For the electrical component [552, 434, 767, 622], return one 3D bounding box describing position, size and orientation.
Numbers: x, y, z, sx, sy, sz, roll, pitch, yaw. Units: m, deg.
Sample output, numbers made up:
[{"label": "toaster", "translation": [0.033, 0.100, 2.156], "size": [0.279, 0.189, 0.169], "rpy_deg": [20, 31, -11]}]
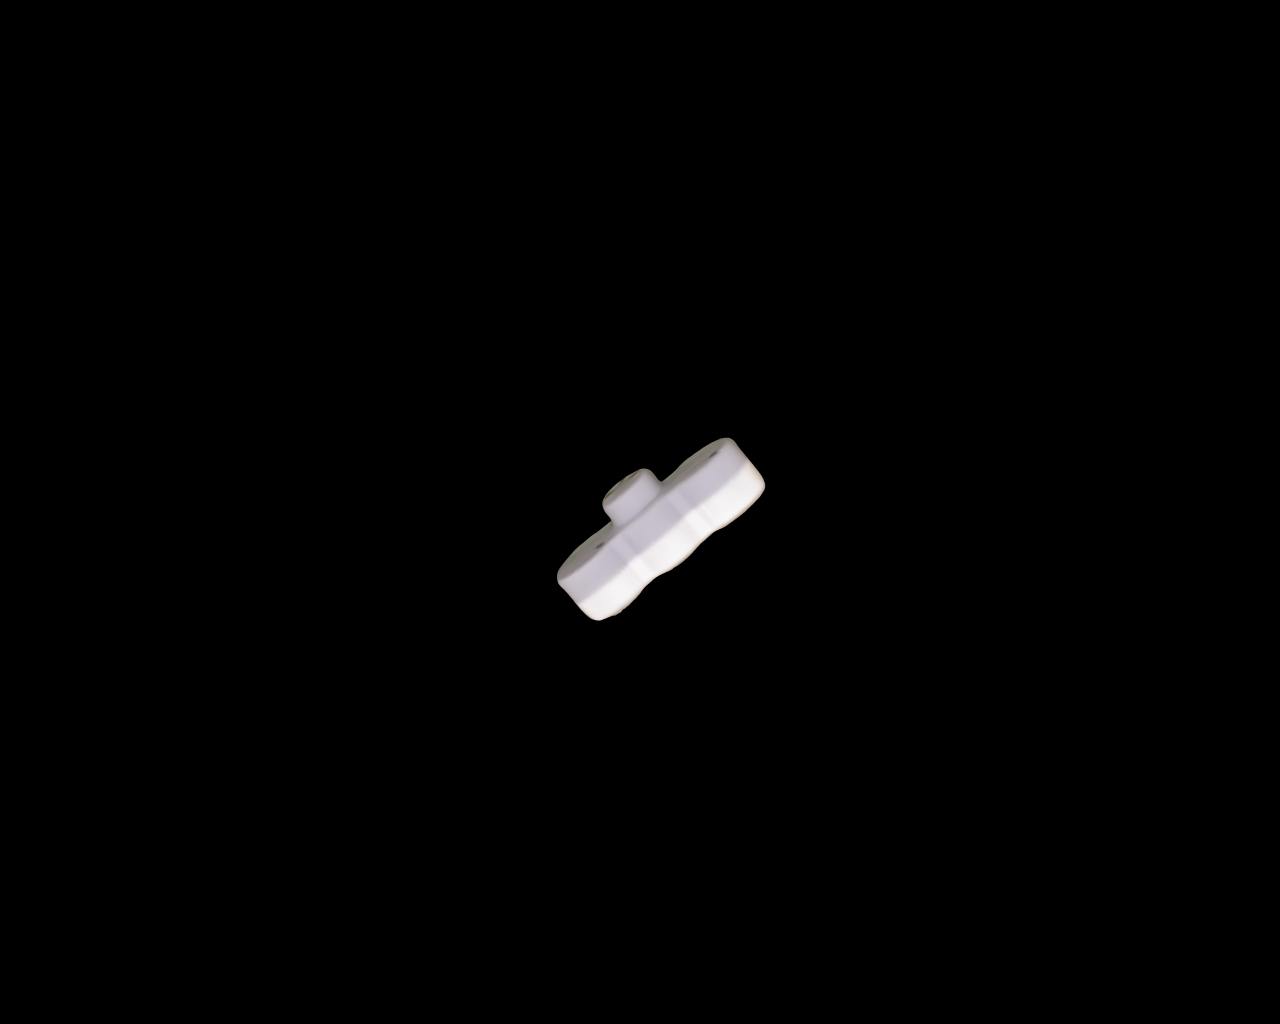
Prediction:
[{"label": "electrical component", "translation": [0.001, -0.003, 0.650], "size": [0.138, 0.073, 0.052], "rpy_deg": [-38, 9, 7]}]
